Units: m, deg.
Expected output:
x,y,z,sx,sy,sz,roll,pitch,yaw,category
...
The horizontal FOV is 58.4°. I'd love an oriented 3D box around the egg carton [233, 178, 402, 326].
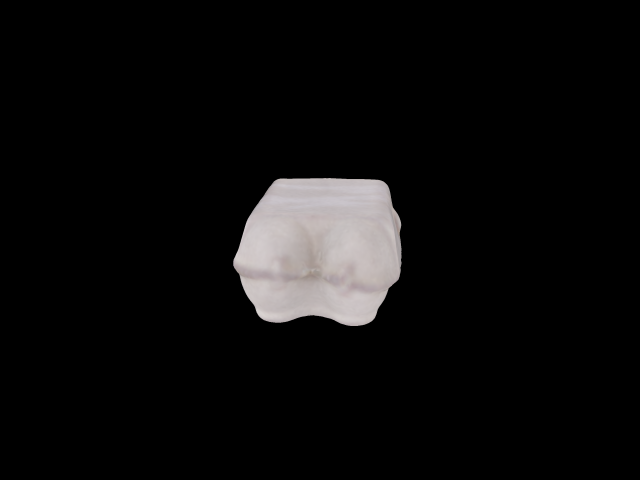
x,y,z,sx,sy,sz,roll,pitch,yaw,category
0.004,0.001,0.400,0.107,0.069,0.150,1,19,4,egg carton
